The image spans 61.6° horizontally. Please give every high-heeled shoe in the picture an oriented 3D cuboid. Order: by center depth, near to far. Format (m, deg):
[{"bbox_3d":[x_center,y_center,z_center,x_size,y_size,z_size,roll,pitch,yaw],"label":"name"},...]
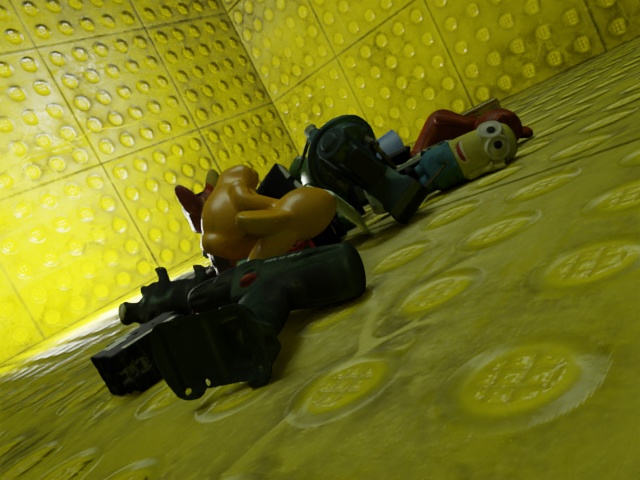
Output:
[{"bbox_3d":[-0.039,-0.053,0.904,0.086,0.145,0.249,-54,11,7],"label":"high-heeled shoe"}]

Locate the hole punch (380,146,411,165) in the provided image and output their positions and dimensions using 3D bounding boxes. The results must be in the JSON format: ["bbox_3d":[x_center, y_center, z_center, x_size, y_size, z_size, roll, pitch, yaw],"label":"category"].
[{"bbox_3d":[0.163,-0.132,1.157,0.142,0.092,0.116,-29,-6,6],"label":"hole punch"}]

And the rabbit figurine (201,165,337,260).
[{"bbox_3d":[-0.067,-0.033,0.710,0.173,0.121,0.162,-5,22,17],"label":"rabbit figurine"}]

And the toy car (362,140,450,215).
[{"bbox_3d":[0.175,-0.114,0.980,0.202,0.073,0.056,-29,8,-10],"label":"toy car"}]

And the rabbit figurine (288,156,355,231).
[{"bbox_3d":[0.009,-0.066,1.072,0.121,0.170,0.159,11,10,-41],"label":"rabbit figurine"}]

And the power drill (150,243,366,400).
[{"bbox_3d":[-0.076,0.073,0.534,0.232,0.086,0.207,-15,6,20],"label":"power drill"}]

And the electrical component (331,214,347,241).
[{"bbox_3d":[-0.002,-0.003,0.941,0.075,0.047,0.119,-26,8,15],"label":"electrical component"}]

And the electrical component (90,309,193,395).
[{"bbox_3d":[-0.219,0.141,0.679,0.115,0.058,0.134,-30,7,-34],"label":"electrical component"}]

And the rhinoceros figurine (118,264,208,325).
[{"bbox_3d":[-0.262,0.108,0.938,0.190,0.073,0.112,-11,55,18],"label":"rhinoceros figurine"}]

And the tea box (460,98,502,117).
[{"bbox_3d":[0.318,-0.226,1.160,0.170,0.098,0.068,-24,8,16],"label":"tea box"}]

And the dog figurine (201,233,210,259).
[{"bbox_3d":[-0.213,0.001,1.236,0.121,0.172,0.191,-17,12,-10],"label":"dog figurine"}]

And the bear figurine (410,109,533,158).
[{"bbox_3d":[0.296,-0.192,1.048,0.196,0.132,0.120,20,3,41],"label":"bear figurine"}]

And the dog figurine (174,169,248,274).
[{"bbox_3d":[-0.148,-0.017,0.903,0.108,0.219,0.192,-36,10,-32],"label":"dog figurine"}]

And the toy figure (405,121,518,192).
[{"bbox_3d":[0.236,-0.136,0.896,0.180,0.082,0.089,-27,9,22],"label":"toy figure"}]

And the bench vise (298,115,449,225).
[{"bbox_3d":[0.056,-0.123,0.843,0.241,0.223,0.128,43,111,47],"label":"bench vise"}]

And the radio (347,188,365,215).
[{"bbox_3d":[-0.019,-0.044,1.210,0.230,0.073,0.131,-25,6,1],"label":"radio"}]

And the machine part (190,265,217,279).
[{"bbox_3d":[-0.267,0.111,1.078,0.179,0.056,0.179,-28,8,4],"label":"machine part"}]
